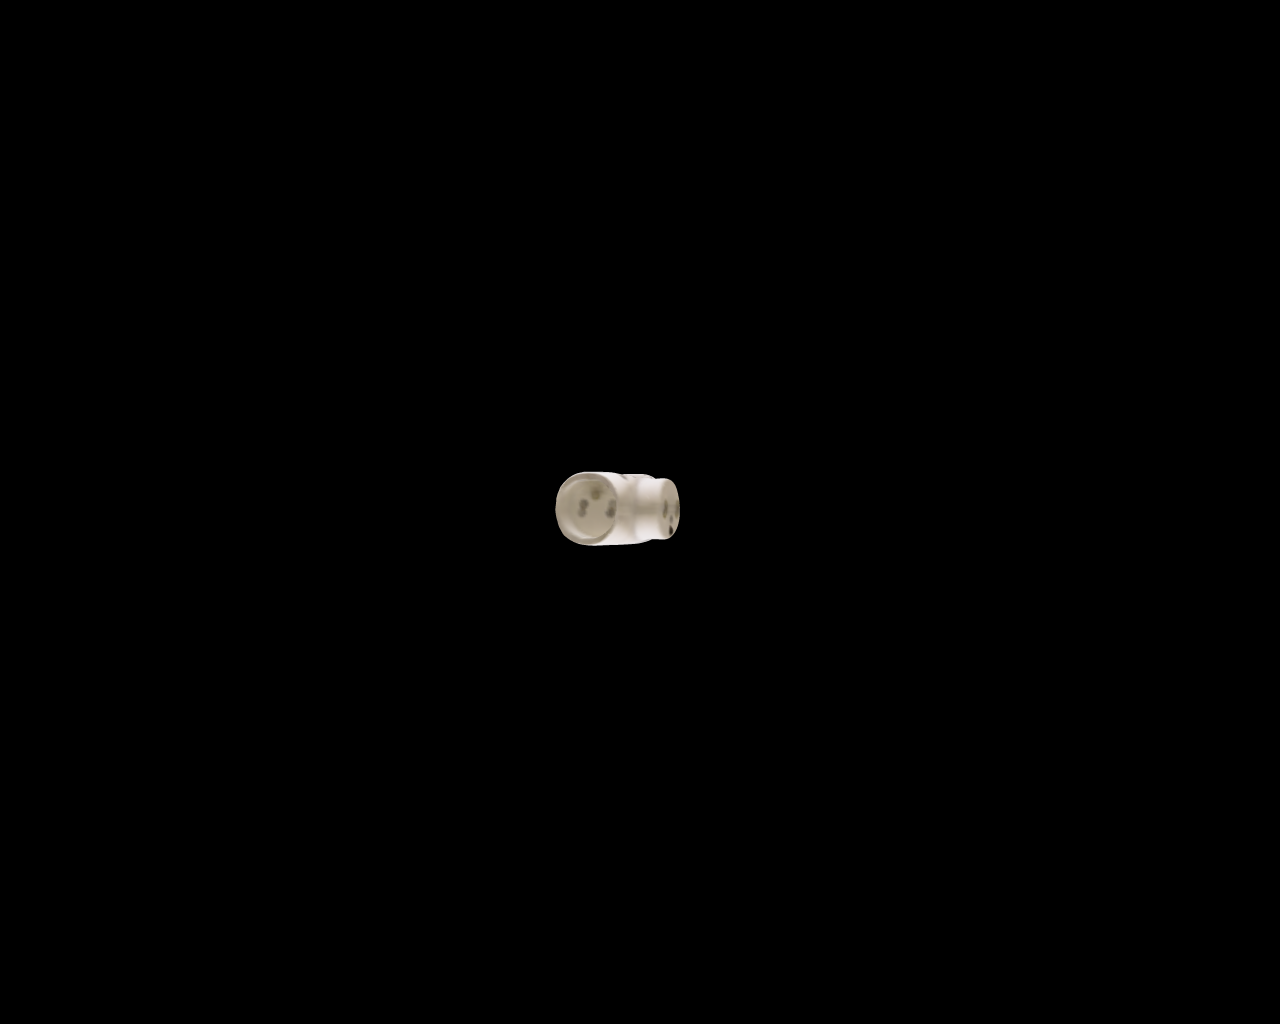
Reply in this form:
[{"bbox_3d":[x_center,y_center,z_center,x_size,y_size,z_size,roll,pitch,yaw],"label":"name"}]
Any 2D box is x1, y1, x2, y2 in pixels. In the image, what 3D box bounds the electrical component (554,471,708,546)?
[{"bbox_3d":[0.001,-0.003,0.650,0.079,0.044,0.077,0,0,24],"label":"electrical component"}]
